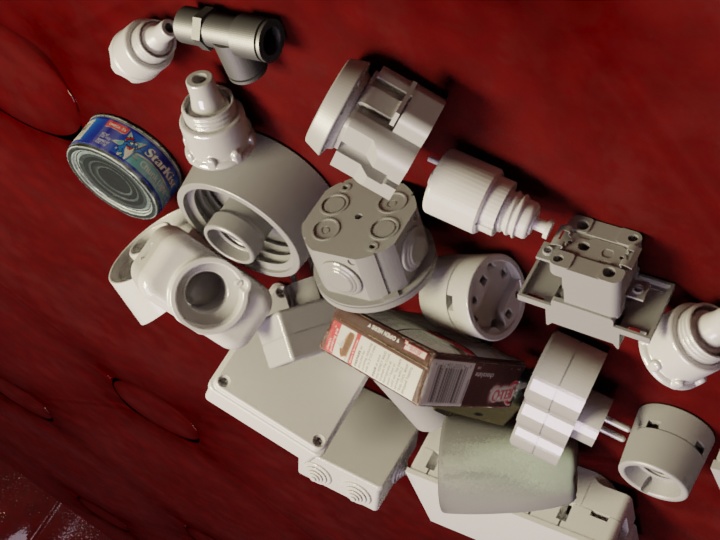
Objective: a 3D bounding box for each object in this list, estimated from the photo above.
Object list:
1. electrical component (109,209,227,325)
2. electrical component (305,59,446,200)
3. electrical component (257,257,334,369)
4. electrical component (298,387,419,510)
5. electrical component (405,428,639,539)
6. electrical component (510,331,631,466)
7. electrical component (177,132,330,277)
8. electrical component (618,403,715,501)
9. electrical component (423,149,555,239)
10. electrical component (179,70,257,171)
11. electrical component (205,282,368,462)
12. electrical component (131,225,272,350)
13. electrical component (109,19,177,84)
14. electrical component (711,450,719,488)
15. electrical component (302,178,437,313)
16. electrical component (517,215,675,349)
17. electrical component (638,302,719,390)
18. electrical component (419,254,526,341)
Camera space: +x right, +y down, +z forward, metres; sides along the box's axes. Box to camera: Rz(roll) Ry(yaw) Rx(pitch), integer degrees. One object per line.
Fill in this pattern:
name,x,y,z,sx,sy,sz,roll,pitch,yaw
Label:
electrical component,-0.148,-0.002,0.856,0.099,0.099,0.064,-3,132,50
electrical component,0.007,-0.079,0.590,0.057,0.058,0.078,29,155,-2
electrical component,-0.035,0.025,0.816,0.047,0.083,0.075,-26,80,61
electrical component,-0.001,0.159,0.981,0.100,0.099,0.048,24,141,16
electrical component,0.146,0.206,0.945,0.186,0.060,0.105,17,151,29
electrical component,0.153,0.100,0.754,0.074,0.052,0.138,25,154,14
electrical component,-0.076,-0.039,0.748,0.108,0.060,0.108,25,154,13
electrical component,0.211,0.127,0.746,0.055,0.047,0.055,25,154,13
electrical component,0.072,-0.039,0.609,0.078,0.040,0.040,25,154,14
electrical component,-0.095,-0.098,0.685,0.048,0.048,0.062,19,145,25
electrical component,-0.055,0.085,0.895,0.109,0.108,0.056,33,157,-2
electrical component,-0.115,0.013,0.785,0.095,0.053,0.059,35,178,-21
electrical component,-0.129,-0.138,0.660,0.035,0.035,0.061,42,151,-21
electrical component,0.300,0.131,0.637,0.150,0.061,0.089,9,146,39
electrical component,0.005,-0.017,0.679,0.080,0.080,0.051,15,145,31
electrical component,0.135,0.005,0.617,0.081,0.042,0.063,19,150,24
electrical component,0.193,0.038,0.611,0.048,0.048,0.062,34,147,-6
electrical component,0.071,0.016,0.694,0.047,0.055,0.055,6,145,49
